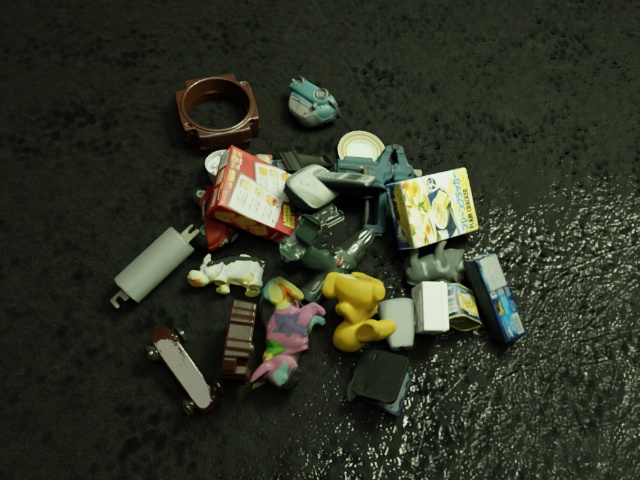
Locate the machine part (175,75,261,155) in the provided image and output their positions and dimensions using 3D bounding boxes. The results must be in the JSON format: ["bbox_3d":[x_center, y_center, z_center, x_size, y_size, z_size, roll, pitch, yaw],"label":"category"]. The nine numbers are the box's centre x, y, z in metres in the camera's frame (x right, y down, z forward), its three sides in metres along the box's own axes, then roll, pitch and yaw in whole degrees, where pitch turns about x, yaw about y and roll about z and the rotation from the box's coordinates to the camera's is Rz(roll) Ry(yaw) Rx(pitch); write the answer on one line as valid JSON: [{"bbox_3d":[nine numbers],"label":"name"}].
[{"bbox_3d":[-0.269,-0.332,1.412,0.201,0.087,0.201,-12,66,-13],"label":"machine part"}]

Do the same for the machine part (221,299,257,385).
[{"bbox_3d":[-0.164,0.210,1.100,0.056,0.179,0.179,8,62,-7],"label":"machine part"}]

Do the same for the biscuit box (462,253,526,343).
[{"bbox_3d":[0.398,0.132,1.228,0.059,0.063,0.202,-21,92,-15],"label":"biscuit box"}]

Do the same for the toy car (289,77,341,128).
[{"bbox_3d":[-0.030,-0.361,1.449,0.162,0.109,0.103,36,82,21],"label":"toy car"}]

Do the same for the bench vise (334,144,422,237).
[{"bbox_3d":[0.143,-0.115,1.338,0.224,0.129,0.240,5,83,-15],"label":"bench vise"}]

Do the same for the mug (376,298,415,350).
[{"bbox_3d":[0.163,0.192,1.200,0.110,0.080,0.107,-8,68,0],"label":"mug"}]

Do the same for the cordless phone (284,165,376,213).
[{"bbox_3d":[0.025,-0.117,1.234,0.184,0.088,0.146,5,27,34],"label":"cordless phone"}]

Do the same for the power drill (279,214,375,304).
[{"bbox_3d":[0.012,0.024,1.194,0.086,0.207,0.232,35,85,35],"label":"power drill"}]

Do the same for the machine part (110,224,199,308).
[{"bbox_3d":[-0.366,0.054,1.188,0.079,0.079,0.243,42,79,14],"label":"machine part"}]

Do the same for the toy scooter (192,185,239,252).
[{"bbox_3d":[-0.234,-0.056,1.282,0.135,0.075,0.184,-5,59,-11],"label":"toy scooter"}]

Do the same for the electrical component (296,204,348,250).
[{"bbox_3d":[-0.003,-0.004,1.254,0.134,0.114,0.058,-30,42,-20],"label":"electrical component"}]

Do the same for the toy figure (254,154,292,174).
[{"bbox_3d":[-0.120,-0.184,1.371,0.155,0.057,0.064,20,19,4],"label":"toy figure"}]

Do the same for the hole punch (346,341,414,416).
[{"bbox_3d":[0.133,0.301,1.145,0.116,0.092,0.142,10,61,31],"label":"hole punch"}]

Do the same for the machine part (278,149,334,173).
[{"bbox_3d":[-0.034,-0.194,1.348,0.139,0.039,0.084,-3,43,-33],"label":"machine part"}]

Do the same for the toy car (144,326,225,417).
[{"bbox_3d":[-0.283,0.271,1.117,0.089,0.053,0.202,-35,76,-26],"label":"toy car"}]

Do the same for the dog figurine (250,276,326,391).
[{"bbox_3d":[-0.093,0.210,1.144,0.192,0.108,0.219,36,67,10],"label":"dog figurine"}]

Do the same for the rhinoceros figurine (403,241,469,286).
[{"bbox_3d":[0.294,0.065,1.283,0.190,0.073,0.112,-6,63,-10],"label":"rhinoceros figurine"}]

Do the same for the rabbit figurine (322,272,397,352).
[{"bbox_3d":[0.086,0.166,1.169,0.163,0.122,0.173,20,98,36],"label":"rabbit figurine"}]

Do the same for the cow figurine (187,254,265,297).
[{"bbox_3d":[-0.211,0.070,1.221,0.167,0.068,0.098,8,56,-7],"label":"cow figurine"}]
